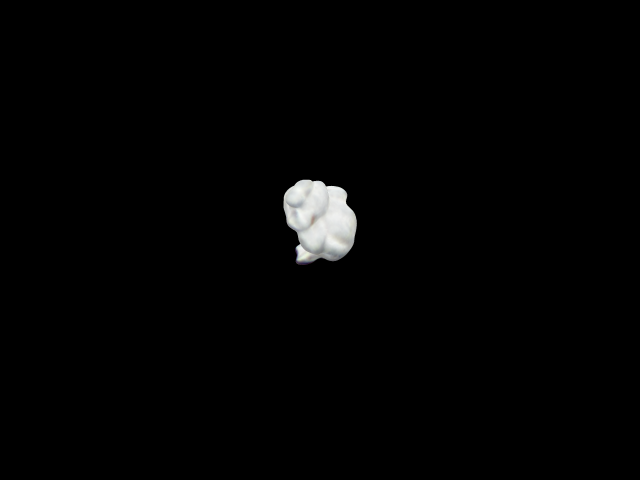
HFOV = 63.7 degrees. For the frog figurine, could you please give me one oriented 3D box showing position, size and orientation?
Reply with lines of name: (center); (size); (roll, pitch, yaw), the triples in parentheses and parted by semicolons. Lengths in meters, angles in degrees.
frog figurine: (0.003, -0.043, 0.850); (0.123, 0.140, 0.155); (22, -36, 17)
